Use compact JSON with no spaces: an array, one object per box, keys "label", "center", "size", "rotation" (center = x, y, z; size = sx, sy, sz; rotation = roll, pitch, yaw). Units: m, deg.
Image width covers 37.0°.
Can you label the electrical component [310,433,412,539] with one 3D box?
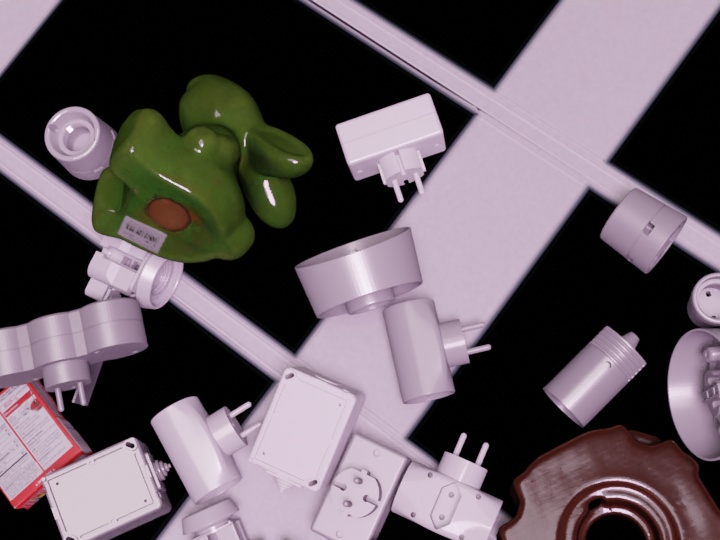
[{"label":"electrical component","center":[-0.001,0.173,0.832],"size":[0.047,0.075,0.083],"rotation":[23,82,13]}]

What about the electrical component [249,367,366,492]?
[{"label":"electrical component","center":[-0.042,0.131,0.859],"size":[0.062,0.061,0.096],"rotation":[22,89,11]}]

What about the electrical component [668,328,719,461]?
[{"label":"electrical component","center":[0.276,0.091,0.806],"size":[0.064,0.099,0.099],"rotation":[-6,77,0]}]

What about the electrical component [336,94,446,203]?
[{"label":"electrical component","center":[0.032,-0.094,0.903],"size":[0.083,0.047,0.075],"rotation":[-19,76,3]}]

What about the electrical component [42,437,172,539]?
[{"label":"electrical component","center":[-0.196,0.179,0.869],"size":[0.096,0.061,0.061],"rotation":[-24,75,-6]}]

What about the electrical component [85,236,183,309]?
[{"label":"electrical component","center":[-0.187,-0.001,0.906],"size":[0.057,0.058,0.078],"rotation":[23,81,15]}]

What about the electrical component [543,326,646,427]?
[{"label":"electrical component","center":[0.188,0.080,0.845],"size":[0.081,0.043,0.043],"rotation":[-44,76,-4]}]

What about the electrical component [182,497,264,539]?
[{"label":"electrical component","center":[-0.112,0.215,0.855],"size":[0.066,0.048,0.055],"rotation":[-24,83,2]}]

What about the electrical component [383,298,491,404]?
[{"label":"electrical component","center":[0.065,0.061,0.866],"size":[0.079,0.043,0.077],"rotation":[-14,76,4]}]

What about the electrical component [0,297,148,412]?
[{"label":"electrical component","center":[-0.238,0.076,0.865],"size":[0.138,0.052,0.073],"rotation":[-15,76,4]}]

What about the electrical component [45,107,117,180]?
[{"label":"electrical component","center":[-0.244,-0.112,0.943],"size":[0.055,0.047,0.055],"rotation":[-2,77,7]}]

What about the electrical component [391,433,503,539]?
[{"label":"electrical component","center":[0.075,0.168,0.841],"size":[0.077,0.043,0.079],"rotation":[23,81,12]}]

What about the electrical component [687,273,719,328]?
[{"label":"electrical component","center":[0.278,0.026,0.844],"size":[0.040,0.046,0.040],"rotation":[-2,77,7]}]

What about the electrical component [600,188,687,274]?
[{"label":"electrical component","center":[0.226,-0.033,0.860],"size":[0.047,0.055,0.055],"rotation":[37,85,17]}]

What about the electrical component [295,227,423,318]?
[{"label":"electrical component","center":[0.000,0.000,0.863],"size":[0.099,0.099,0.064],"rotation":[-19,82,3]}]

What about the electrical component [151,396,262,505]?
[{"label":"electrical component","center":[-0.118,0.137,0.873],"size":[0.079,0.043,0.077],"rotation":[-32,75,0]}]
